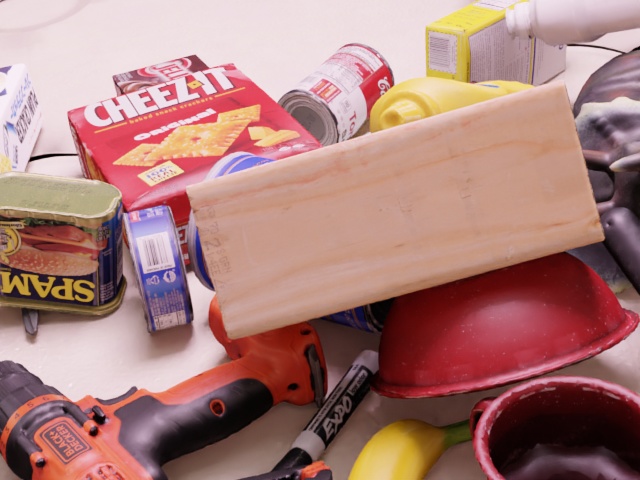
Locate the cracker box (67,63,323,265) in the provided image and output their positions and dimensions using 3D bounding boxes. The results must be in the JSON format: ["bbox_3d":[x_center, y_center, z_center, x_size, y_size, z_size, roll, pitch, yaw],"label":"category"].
[{"bbox_3d":[-0.105,-0.068,0.888,0.164,0.072,0.214,-19,34,-17],"label":"cracker box"}]

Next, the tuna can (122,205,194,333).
[{"bbox_3d":[-0.113,0.020,0.743,0.033,0.086,0.086,-12,33,-10],"label":"tuna can"}]

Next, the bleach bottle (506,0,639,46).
[{"bbox_3d":[0.276,-0.202,0.856,0.251,0.068,0.102,-9,16,23],"label":"bleach bottle"}]

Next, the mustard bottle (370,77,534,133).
[{"bbox_3d":[0.088,-0.081,0.733,0.096,0.058,0.191,-3,5,29],"label":"mustard bottle"}]

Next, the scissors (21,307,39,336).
[{"bbox_3d":[-0.251,0.018,0.843,0.096,0.016,0.201,-8,33,3],"label":"scissors"}]

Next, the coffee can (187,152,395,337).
[{"bbox_3d":[-0.005,0.001,0.731,0.140,0.103,0.102,13,39,29],"label":"coffee can"}]

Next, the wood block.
[{"bbox_3d":[0.041,-0.018,0.603,0.206,0.090,0.091,-15,4,5],"label":"wood block"}]

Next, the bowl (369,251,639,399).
[{"bbox_3d":[0.100,0.041,0.626,0.162,0.055,0.162,-16,4,1],"label":"bowl"}]

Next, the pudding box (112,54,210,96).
[{"bbox_3d":[-0.143,-0.139,1.035,0.090,0.039,0.114,-19,34,-16],"label":"pudding box"}]

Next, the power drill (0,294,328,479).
[{"bbox_3d":[-0.104,0.094,0.657,0.187,0.057,0.185,-31,41,-26],"label":"power drill"}]

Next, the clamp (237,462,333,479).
[{"bbox_3d":[-0.070,0.148,0.518,0.165,0.036,0.209,-4,3,33],"label":"clamp"}]

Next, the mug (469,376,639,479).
[{"bbox_3d":[0.117,0.123,0.535,0.093,0.081,0.117,-28,38,-27],"label":"mug"}]

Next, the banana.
[{"bbox_3d":[0.043,0.153,0.548,0.070,0.037,0.197,-1,33,12],"label":"banana"}]

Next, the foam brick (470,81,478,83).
[{"bbox_3d":[0.138,-0.083,0.856,0.078,0.053,0.051,28,44,22],"label":"foam brick"}]

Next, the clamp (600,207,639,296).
[{"bbox_3d":[0.229,0.062,0.620,0.120,0.039,0.171,20,38,-35],"label":"clamp"}]

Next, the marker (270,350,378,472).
[{"bbox_3d":[0.005,0.109,0.640,0.020,0.020,0.121,12,38,28],"label":"marker"}]

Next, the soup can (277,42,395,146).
[{"bbox_3d":[0.013,-0.125,0.951,0.069,0.068,0.102,13,39,30],"label":"soup can"}]

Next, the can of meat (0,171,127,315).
[{"bbox_3d":[-0.192,0.001,0.772,0.102,0.084,0.057,6,33,0],"label":"can of meat"}]

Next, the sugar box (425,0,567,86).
[{"bbox_3d":[0.161,-0.171,0.955,0.048,0.093,0.175,20,37,34],"label":"sugar box"}]
